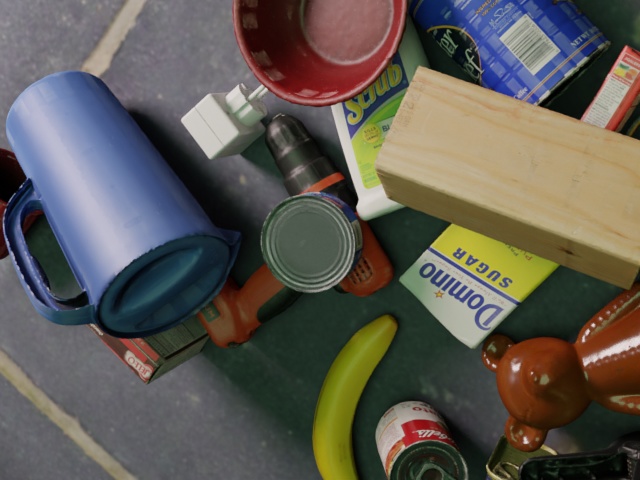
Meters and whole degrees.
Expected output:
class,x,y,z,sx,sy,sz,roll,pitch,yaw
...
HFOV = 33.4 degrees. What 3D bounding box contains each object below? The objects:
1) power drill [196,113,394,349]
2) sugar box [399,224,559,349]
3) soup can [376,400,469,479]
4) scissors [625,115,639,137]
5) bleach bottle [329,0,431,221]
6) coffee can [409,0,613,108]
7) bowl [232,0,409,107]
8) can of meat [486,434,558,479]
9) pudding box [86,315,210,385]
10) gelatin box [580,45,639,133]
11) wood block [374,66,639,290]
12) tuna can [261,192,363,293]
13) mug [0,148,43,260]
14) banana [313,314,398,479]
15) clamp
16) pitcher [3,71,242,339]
class,x,y,z,sx,sy,sz,roll,pitch,yaw
power drill,-0.048,0.001,0.991,0.188,0.057,0.184,-33,84,22
sugar box,0.161,0.003,0.925,0.093,0.048,0.176,44,108,8
soup can,0.088,0.190,0.942,0.068,0.102,0.068,-1,102,-4
scissors,0.320,-0.123,0.864,0.096,0.016,0.202,35,108,9
bleach bottle,0.042,-0.151,0.934,0.103,0.068,0.251,-21,89,22
coffee can,0.151,-0.175,0.868,0.103,0.102,0.140,-44,84,20
bowl,0.009,-0.190,0.879,0.162,0.055,0.162,4,98,29
can of meat,0.166,0.229,0.931,0.057,0.102,0.084,21,107,15
pudding box,-0.160,0.081,1.014,0.090,0.113,0.039,44,114,8
gelatin box,0.239,-0.116,0.854,0.030,0.089,0.073,33,108,13
wood block,0.157,-0.047,0.817,0.206,0.090,0.090,22,80,16
tuna can,-0.006,0.001,0.930,0.086,0.033,0.086,3,100,17
mug,-0.332,-0.042,1.075,0.082,0.093,0.117,-47,51,24
banana,0.030,0.162,1.004,0.069,0.037,0.198,4,103,-4
clamp,0.249,0.184,0.874,0.120,0.171,0.039,14,106,43
pitcher,-0.199,-0.036,0.962,0.145,0.149,0.243,-47,60,18
